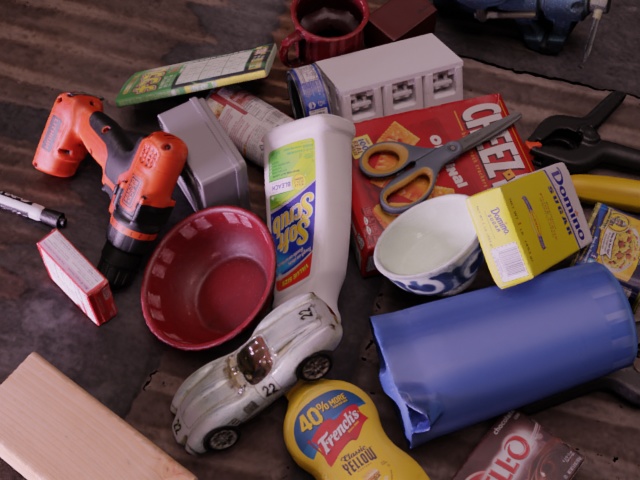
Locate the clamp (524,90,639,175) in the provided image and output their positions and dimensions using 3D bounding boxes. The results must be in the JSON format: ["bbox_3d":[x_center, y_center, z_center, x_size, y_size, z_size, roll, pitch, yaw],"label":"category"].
[{"bbox_3d":[0.314,-0.107,1.228,0.171,0.039,0.120,-20,57,-19],"label":"clamp"}]

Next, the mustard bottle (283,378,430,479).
[{"bbox_3d":[0.020,0.196,1.045,0.096,0.058,0.192,-31,65,-12],"label":"mustard bottle"}]

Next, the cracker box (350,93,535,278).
[{"bbox_3d":[0.125,-0.065,1.188,0.213,0.072,0.164,-13,62,-9],"label":"cracker box"}]

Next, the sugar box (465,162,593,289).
[{"bbox_3d":[0.212,-0.019,1.057,0.175,0.048,0.093,-21,92,-53],"label":"sugar box"}]

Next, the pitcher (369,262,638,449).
[{"bbox_3d":[0.174,0.100,1.049,0.243,0.145,0.149,-17,68,-2],"label":"pitcher"}]

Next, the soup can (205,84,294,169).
[{"bbox_3d":[-0.081,-0.130,1.226,0.102,0.068,0.068,32,65,16],"label":"soup can"}]

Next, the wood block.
[{"bbox_3d":[-0.220,0.211,1.016,0.206,0.090,0.090,33,65,17],"label":"wood block"}]

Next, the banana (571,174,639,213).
[{"bbox_3d":[0.361,-0.047,1.187,0.198,0.069,0.037,12,92,18],"label":"banana"}]

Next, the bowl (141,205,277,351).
[{"bbox_3d":[-0.105,0.047,1.112,0.162,0.055,0.162,-13,60,23],"label":"bowl"}]

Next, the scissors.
[{"bbox_3d":[0.124,-0.104,1.160,0.096,0.016,0.201,38,64,19],"label":"scissors"}]

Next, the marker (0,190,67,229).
[{"bbox_3d":[-0.340,-0.039,1.198,0.121,0.020,0.020,20,62,10],"label":"marker"}]

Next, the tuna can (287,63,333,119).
[{"bbox_3d":[-0.012,-0.159,1.233,0.033,0.086,0.086,-15,61,-8],"label":"tuna can"}]

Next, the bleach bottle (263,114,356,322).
[{"bbox_3d":[-0.007,0.001,1.121,0.103,0.067,0.251,-13,74,37],"label":"bleach bottle"}]

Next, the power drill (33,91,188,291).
[{"bbox_3d":[-0.234,-0.063,1.160,0.188,0.057,0.184,38,110,31],"label":"power drill"}]

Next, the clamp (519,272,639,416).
[{"bbox_3d":[0.300,0.129,1.099,0.210,0.036,0.164,16,63,13],"label":"clamp"}]

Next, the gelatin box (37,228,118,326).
[{"bbox_3d":[-0.254,0.040,1.123,0.030,0.073,0.089,-40,68,-21],"label":"gelatin box"}]

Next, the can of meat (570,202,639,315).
[{"bbox_3d":[0.320,0.017,1.152,0.084,0.057,0.102,23,62,14],"label":"can of meat"}]

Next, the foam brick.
[{"bbox_3d":[0.099,-0.263,1.313,0.078,0.051,0.053,-37,68,-19],"label":"foam brick"}]

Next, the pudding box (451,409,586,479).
[{"bbox_3d":[0.188,0.231,1.038,0.090,0.039,0.113,35,65,19],"label":"pudding box"}]

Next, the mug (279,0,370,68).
[{"bbox_3d":[0.002,-0.244,1.284,0.117,0.081,0.093,-33,66,-18],"label":"mug"}]
